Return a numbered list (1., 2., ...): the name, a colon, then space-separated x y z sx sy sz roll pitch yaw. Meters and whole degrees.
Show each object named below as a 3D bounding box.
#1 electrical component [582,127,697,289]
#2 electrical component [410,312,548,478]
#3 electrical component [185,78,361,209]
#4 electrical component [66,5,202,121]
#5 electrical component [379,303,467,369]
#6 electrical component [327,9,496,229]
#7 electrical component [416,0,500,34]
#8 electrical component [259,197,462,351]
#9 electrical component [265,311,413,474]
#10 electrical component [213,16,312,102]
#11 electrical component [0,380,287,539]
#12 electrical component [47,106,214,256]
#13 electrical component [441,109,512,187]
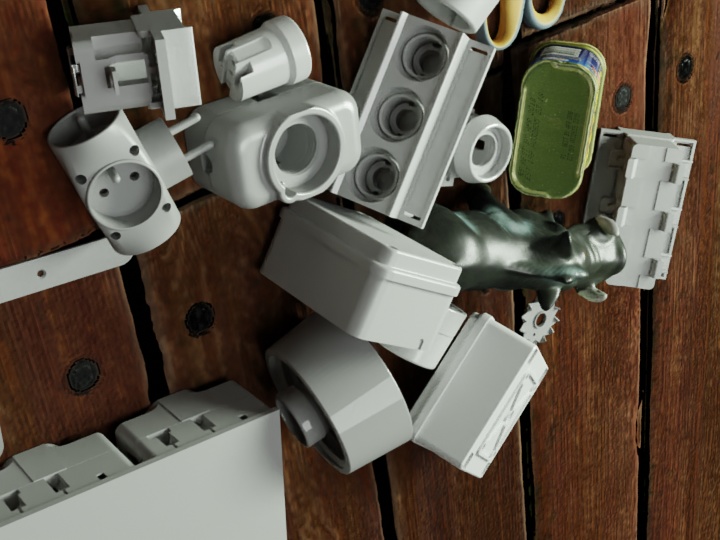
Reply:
1. electrical component: 0.230 -0.050 0.891 0.079 0.063 0.121 7 109 0
2. electrical component: 0.091 0.098 0.827 0.108 0.056 0.108 -57 160 -5
3. electrical component: -0.049 -0.077 0.649 0.095 0.059 0.053 -25 124 -31
4. electrical component: -0.120 -0.109 0.566 0.064 0.081 0.042 -9 117 -13
5. electrical component: 0.043 0.041 0.787 0.055 0.055 0.047 22 98 -44
6. electrical component: 0.032 -0.097 0.701 0.121 0.079 0.063 -68 163 6
7. electrical component: 0.067 -0.188 0.703 0.055 0.055 0.047 32 91 -44
8. electrical component: 0.000 0.000 0.689 0.078 0.113 0.057 14 102 -44
9. electrical component: -0.021 0.085 0.717 0.060 0.108 0.108 -32 128 -18
10. electrical component: -0.058 -0.123 0.634 0.046 0.040 0.040 -28 126 -23
11. electrical component: -0.142 0.151 0.672 0.186 0.060 0.105 -19 121 -34
12. electrical component: -0.120 -0.059 0.599 0.079 0.044 0.077 -30 128 -8
13. electrical component: 0.072 -0.088 0.751 0.048 0.055 0.066 -6 113 -39
